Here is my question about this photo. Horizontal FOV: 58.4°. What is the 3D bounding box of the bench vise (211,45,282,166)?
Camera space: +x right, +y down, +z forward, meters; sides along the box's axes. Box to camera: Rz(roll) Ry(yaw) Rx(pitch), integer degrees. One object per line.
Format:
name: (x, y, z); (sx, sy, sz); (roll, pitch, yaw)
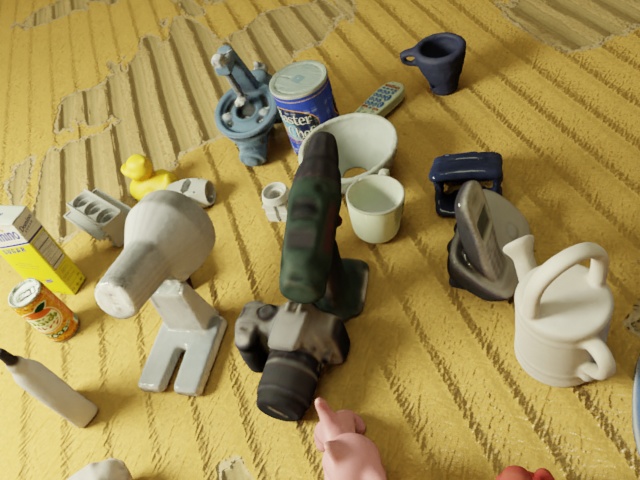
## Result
bench vise: (-0.143, -0.271, 1.038); (0.121, 0.220, 0.207); (-18, 47, 3)

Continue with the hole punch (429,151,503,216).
hole punch: (0.217, -0.099, 0.856); (0.108, 0.091, 0.101); (-2, 50, 17)

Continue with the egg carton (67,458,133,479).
egg carton: (-0.279, 0.333, 0.664); (0.150, 0.069, 0.107); (-35, 49, -12)

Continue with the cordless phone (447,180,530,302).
cordless phone: (0.212, -0.024, 0.728); (0.094, 0.185, 0.148); (8, 54, 25)

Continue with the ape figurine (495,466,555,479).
ape figurine: (0.195, 0.250, 0.560); (0.077, 0.092, 0.076); (-4, 49, 15)

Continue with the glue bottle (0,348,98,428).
glue bottle: (-0.365, 0.186, 0.750); (0.077, 0.173, 0.037); (19, 59, 31)

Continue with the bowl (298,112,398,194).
bowl: (0.052, -0.132, 0.951); (0.167, 0.075, 0.167); (-9, 48, 11)

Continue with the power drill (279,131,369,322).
power drill: (0.007, 0.003, 0.758); (0.075, 0.209, 0.229); (-2, 50, 17)

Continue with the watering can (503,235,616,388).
watering can: (0.258, 0.068, 0.626); (0.101, 0.194, 0.172); (-40, 50, -16)

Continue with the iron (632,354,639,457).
iron: (0.402, 0.100, 0.586); (0.118, 0.142, 0.259); (28, 64, 35)

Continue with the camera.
camera: (-0.049, 0.148, 0.725); (0.142, 0.101, 0.137); (3, 52, 21)

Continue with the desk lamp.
desk lamp: (-0.205, 0.070, 0.769); (0.117, 0.214, 0.203); (-1, 50, 18)

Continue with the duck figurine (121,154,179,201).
duck figurine: (-0.319, -0.120, 1.058); (0.104, 0.086, 0.077); (4, 52, 22)

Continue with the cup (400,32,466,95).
cup: (0.208, -0.311, 1.040); (0.117, 0.095, 0.092); (-1, 50, 18)

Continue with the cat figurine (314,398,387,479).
cat figurine: (0.027, 0.228, 0.619); (0.067, 0.118, 0.127); (-27, 47, -5)
